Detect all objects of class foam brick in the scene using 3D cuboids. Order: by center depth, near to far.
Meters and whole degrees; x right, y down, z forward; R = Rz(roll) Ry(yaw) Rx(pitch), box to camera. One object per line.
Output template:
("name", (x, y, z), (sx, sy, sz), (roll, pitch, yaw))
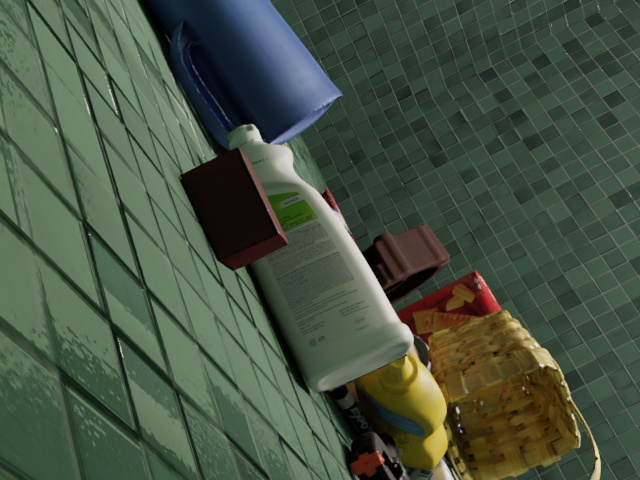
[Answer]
("foam brick", (-0.066, -0.023, 0.836), (0.078, 0.051, 0.053), (64, 2, 14))

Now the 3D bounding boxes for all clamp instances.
("clamp", (0.060, 0.215, 0.997), (0.120, 0.039, 0.171), (58, 0, 36))

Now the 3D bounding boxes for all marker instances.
("marker", (0.034, 0.175, 1.069), (0.121, 0.020, 0.020), (60, 4, -34))

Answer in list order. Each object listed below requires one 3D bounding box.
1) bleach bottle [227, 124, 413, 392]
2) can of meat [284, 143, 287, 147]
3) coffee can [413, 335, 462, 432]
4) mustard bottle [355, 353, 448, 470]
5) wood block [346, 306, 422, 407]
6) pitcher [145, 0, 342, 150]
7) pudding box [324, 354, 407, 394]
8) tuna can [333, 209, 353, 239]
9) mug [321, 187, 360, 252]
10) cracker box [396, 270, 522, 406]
("bleach bottle", (-0.015, 0.003, 0.950), (0.068, 0.102, 0.251), (82, -16, -68))
("can of meat", (-0.077, -0.120, 1.365), (0.102, 0.057, 0.084), (60, 7, -35))
("coffee can", (0.111, 0.199, 1.326), (0.140, 0.103, 0.103), (60, 4, -36))
("mustard bottle", (0.081, 0.164, 1.075), (0.096, 0.058, 0.191), (30, -24, 23))
("wood block", (0.048, 0.112, 1.156), (0.090, 0.091, 0.206), (65, 4, 28))
("pitcher", (-0.099, -0.212, 1.176), (0.243, 0.145, 0.149), (55, -1, -3))
("pudding box", (0.023, 0.082, 1.018), (0.039, 0.090, 0.113), (60, 4, -43))
("tuna can", (-0.008, 0.001, 1.215), (0.034, 0.086, 0.086), (62, 3, 31))
("mug", (-0.009, -0.010, 1.315), (0.093, 0.081, 0.117), (61, 4, -25))
("cracker box", (0.164, 0.162, 1.472), (0.072, 0.214, 0.164), (55, 8, -52))
